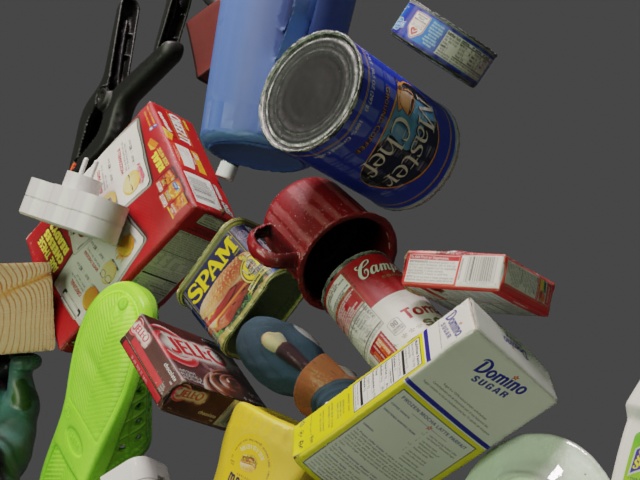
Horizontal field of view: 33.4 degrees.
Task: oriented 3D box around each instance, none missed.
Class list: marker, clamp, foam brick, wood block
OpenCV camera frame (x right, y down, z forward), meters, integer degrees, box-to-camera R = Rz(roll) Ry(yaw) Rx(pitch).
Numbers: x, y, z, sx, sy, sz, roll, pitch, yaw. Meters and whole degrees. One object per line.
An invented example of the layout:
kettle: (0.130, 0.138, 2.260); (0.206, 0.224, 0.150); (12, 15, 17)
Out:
marker: (-0.072, -0.117, 1.055); (0.020, 0.020, 0.121); (18, 85, 44)
clamp: (-0.219, -0.153, 1.166); (0.165, 0.036, 0.210); (37, 105, 53)
clamp: (-0.137, -0.283, 1.166); (0.120, 0.039, 0.171); (-16, 66, 37)
foam brick: (-0.096, -0.196, 1.085); (0.051, 0.052, 0.078); (-33, 55, 27)
wood block: (-0.351, 0.072, 1.113); (0.206, 0.090, 0.090); (-8, 84, 60)

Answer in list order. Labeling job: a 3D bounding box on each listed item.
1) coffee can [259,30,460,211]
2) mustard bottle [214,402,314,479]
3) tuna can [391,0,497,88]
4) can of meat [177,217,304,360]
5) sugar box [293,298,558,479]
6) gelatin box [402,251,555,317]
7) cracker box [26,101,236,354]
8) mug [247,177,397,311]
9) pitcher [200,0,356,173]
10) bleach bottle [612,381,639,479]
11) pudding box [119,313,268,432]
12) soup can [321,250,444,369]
coffee can: (0.034, -0.094, 0.869); (0.103, 0.140, 0.103); (-17, 62, 35)
mustard bottle: (-0.062, 0.236, 0.871); (0.096, 0.058, 0.191); (18, 85, 39)
tuna can: (0.101, -0.161, 0.877); (0.034, 0.086, 0.086); (-57, 46, 11)
can of meat: (-0.069, 0.046, 0.960); (0.102, 0.057, 0.084); (-54, 50, 11)
sugar box: (0.073, 0.127, 0.774); (0.176, 0.093, 0.048); (-40, 24, 20)
gelatin box: (0.116, 0.032, 0.791); (0.089, 0.073, 0.030); (2, 73, 42)
cracker box: (-0.193, -0.007, 1.079); (0.214, 0.072, 0.164); (-45, 48, 19)
mug: (-0.006, 0.001, 0.887); (0.082, 0.117, 0.093); (46, 137, 47)
pitcher: (-0.033, -0.192, 0.973); (0.145, 0.149, 0.243); (5, 78, 30)
bleach bottle: (0.224, 0.173, 0.648); (0.103, 0.068, 0.251); (3, 72, 40)
pudding box: (-0.109, 0.117, 0.924); (0.039, 0.113, 0.090); (-47, 49, 9)
soup can: (0.055, 0.065, 0.835); (0.068, 0.068, 0.102); (-52, 48, 12)
